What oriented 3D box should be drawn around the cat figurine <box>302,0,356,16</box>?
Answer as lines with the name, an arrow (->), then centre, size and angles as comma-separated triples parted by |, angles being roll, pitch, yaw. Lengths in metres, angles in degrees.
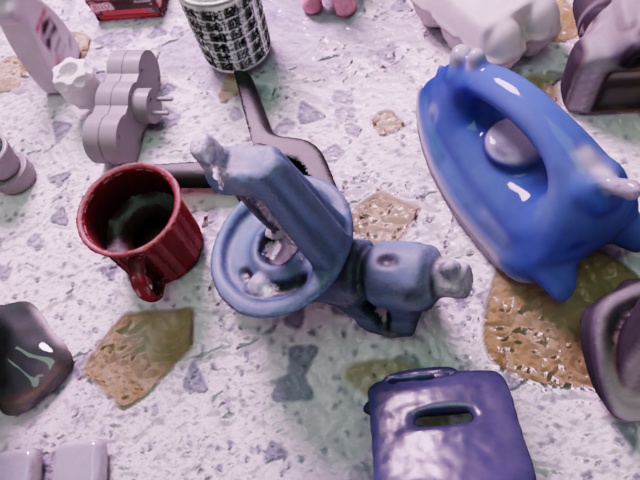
cat figurine -> 0.011, -0.338, 0.639 | 0.067, 0.118, 0.128 | 4, 65, 11

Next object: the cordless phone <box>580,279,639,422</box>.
cordless phone -> 0.259, 0.048, 0.373 | 0.147, 0.185, 0.094 | -19, 62, -1

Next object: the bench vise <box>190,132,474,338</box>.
bench vise -> 0.003, -0.009, 0.419 | 0.207, 0.220, 0.121 | -6, 63, 5

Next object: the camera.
camera -> 0.302, -0.204, 0.539 | 0.143, 0.101, 0.137 | -3, 63, 7

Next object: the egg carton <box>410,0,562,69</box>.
egg carton -> 0.170, -0.241, 0.594 | 0.107, 0.069, 0.150 | -34, 64, -9

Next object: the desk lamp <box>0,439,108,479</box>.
desk lamp -> -0.229, 0.218, 0.343 | 0.118, 0.214, 0.203 | -10, 63, 4

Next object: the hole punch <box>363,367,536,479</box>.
hole punch -> 0.085, 0.139, 0.406 | 0.108, 0.091, 0.101 | -8, 63, 5

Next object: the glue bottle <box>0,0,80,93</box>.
glue bottle -> -0.317, -0.240, 0.606 | 0.037, 0.173, 0.078 | -4, 63, 7

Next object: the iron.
iron -> 0.158, -0.085, 0.478 | 0.119, 0.142, 0.257 | -31, 64, -7

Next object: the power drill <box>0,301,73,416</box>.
power drill -> -0.284, 0.064, 0.431 | 0.229, 0.209, 0.076 | 40, 75, 23
